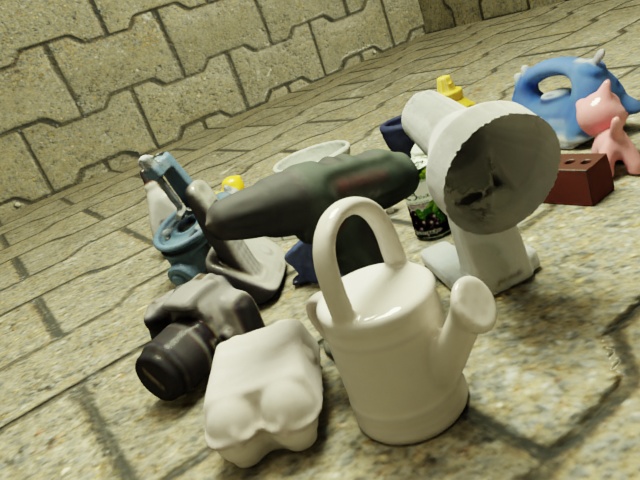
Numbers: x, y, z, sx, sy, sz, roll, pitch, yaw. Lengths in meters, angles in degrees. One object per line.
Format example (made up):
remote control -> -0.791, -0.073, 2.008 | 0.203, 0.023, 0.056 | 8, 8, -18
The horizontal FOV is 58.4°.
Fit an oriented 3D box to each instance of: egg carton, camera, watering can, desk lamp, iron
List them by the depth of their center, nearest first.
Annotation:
watering can -> 0.055, 0.056, 0.457 | 0.172, 0.194, 0.101 | -11, 23, 24
egg carton -> -0.049, 0.135, 0.530 | 0.107, 0.069, 0.150 | -19, 21, 3
desk lamp -> 0.155, -0.048, 0.596 | 0.118, 0.214, 0.203 | -23, 21, -6
camera -> -0.156, 0.108, 0.654 | 0.142, 0.101, 0.137 | -5, 26, 35
iron -> 0.393, -0.242, 0.965 | 0.119, 0.142, 0.257 | -27, 22, -17

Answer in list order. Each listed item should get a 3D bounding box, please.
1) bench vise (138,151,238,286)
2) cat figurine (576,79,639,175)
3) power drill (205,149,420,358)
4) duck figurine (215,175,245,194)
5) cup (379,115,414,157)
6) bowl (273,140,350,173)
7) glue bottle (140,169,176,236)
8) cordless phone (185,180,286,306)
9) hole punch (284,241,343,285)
bench vise -> -0.215, -0.055, 0.944 | 0.121, 0.220, 0.207 | -15, 21, 14
cat figurine -> 0.393, -0.157, 0.785 | 0.067, 0.118, 0.128 | -13, 22, 18
power drill -> 0.019, 0.014, 0.574 | 0.230, 0.209, 0.075 | -32, 24, -29
duck figurine -> -0.166, -0.094, 1.188 | 0.104, 0.086, 0.077 | -22, 21, -5
cup -> 0.171, -0.184, 1.090 | 0.091, 0.095, 0.117 | -19, 21, 3
bowl -> -0.008, -0.142, 1.180 | 0.167, 0.075, 0.167 | -18, 21, 7
glue bottle -> -0.300, -0.056, 1.093 | 0.078, 0.173, 0.037 | -28, 22, -19
cordless phone -> -0.120, -0.010, 0.794 | 0.094, 0.185, 0.147 | -17, 21, 8
hole punch -> 0.007, 0.003, 0.779 | 0.100, 0.091, 0.109 | 2, 30, 45
